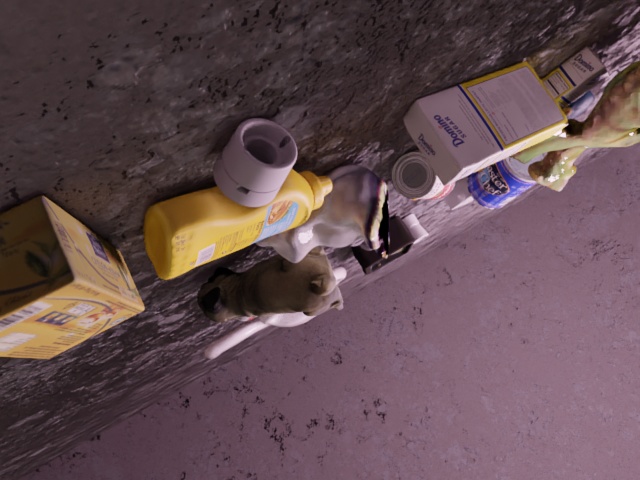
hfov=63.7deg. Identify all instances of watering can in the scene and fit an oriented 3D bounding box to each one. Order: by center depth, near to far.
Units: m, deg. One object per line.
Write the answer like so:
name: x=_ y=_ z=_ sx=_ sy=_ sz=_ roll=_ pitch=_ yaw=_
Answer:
watering can: x=-0.085 y=0.157 z=1.166 sx=0.346 sy=0.105 sz=0.223 roll=-32 pitch=170 yaw=6

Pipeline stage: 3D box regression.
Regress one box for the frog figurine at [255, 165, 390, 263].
frog figurine: x=0.002 y=-0.032 z=0.629 sx=0.159 sy=0.122 sz=0.138 roll=5 pitch=-173 yaw=15

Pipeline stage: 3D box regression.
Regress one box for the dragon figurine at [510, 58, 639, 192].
dragon figurine: x=0.372 y=-0.166 z=0.704 sx=0.242 sy=0.124 sz=0.405 roll=-25 pitch=158 yaw=8
